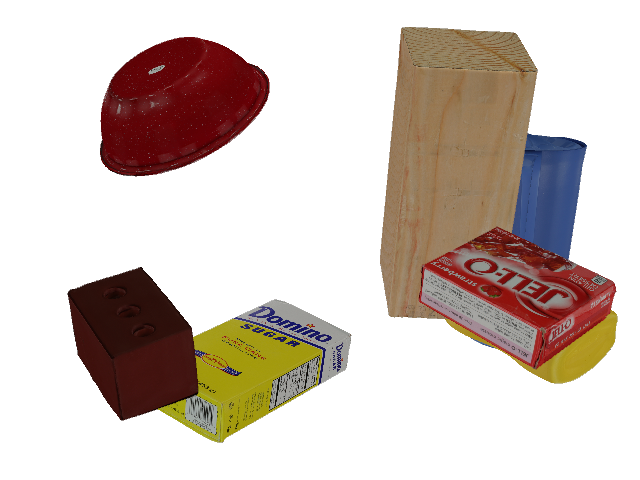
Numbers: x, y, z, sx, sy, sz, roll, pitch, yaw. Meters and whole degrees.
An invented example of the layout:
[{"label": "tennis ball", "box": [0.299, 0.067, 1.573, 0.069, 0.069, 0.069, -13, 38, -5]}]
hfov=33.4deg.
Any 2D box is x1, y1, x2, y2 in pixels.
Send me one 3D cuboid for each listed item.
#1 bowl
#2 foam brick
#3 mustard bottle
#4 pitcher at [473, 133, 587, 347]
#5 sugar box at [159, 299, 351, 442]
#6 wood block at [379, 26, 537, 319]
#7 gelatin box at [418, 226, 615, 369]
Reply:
[{"label": "bowl", "box": [-0.127, -0.125, 0.910, 0.162, 0.055, 0.162, -17, 37, 13]}, {"label": "foam brick", "box": [-0.116, 0.063, 0.660, 0.052, 0.051, 0.078, -18, 37, -27]}, {"label": "mustard bottle", "box": [0.172, 0.062, 0.995, 0.096, 0.058, 0.192, -27, 38, -33]}, {"label": "pitcher", "box": [0.225, 0.001, 1.218, 0.149, 0.243, 0.145, -7, 16, -33]}, {"label": "sugar box", "box": [-0.061, 0.108, 0.930, 0.093, 0.048, 0.175, 24, 31, 30]}, {"label": "wood block", "box": [0.101, -0.049, 0.821, 0.090, 0.206, 0.091, 2, 29, -2]}, {"label": "gelatin box", "box": [0.114, 0.030, 0.625, 0.073, 0.030, 0.089, -25, 40, -38]}]
